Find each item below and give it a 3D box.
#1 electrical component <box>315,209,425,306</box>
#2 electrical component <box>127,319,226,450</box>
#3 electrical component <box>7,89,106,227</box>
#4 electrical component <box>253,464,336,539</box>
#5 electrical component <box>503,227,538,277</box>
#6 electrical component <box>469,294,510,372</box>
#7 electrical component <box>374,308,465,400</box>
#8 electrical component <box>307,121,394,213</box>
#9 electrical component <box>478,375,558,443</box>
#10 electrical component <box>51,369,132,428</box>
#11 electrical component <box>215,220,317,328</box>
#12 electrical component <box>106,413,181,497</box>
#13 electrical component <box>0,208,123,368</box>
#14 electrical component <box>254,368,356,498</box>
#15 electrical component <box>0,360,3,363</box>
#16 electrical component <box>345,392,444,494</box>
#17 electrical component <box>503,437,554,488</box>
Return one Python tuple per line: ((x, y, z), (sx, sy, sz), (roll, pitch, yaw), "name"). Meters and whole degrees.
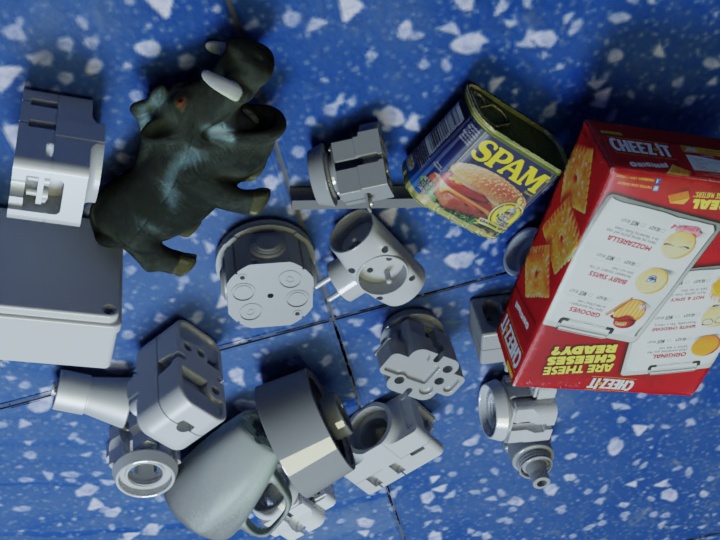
((0.000, 0.000, 0.871), (0.079, 0.044, 0.077), (-32, 129, 16), "electrical component")
((-0.152, 0.097, 0.889), (0.059, 0.095, 0.054), (-36, 129, 19), "electrical component")
((-0.205, -0.076, 0.729), (0.056, 0.089, 0.050), (7, 129, -18), "electrical component")
((-0.072, 0.222, 1.042), (0.078, 0.058, 0.057), (-31, 133, 15), "electrical component")
((0.154, -0.005, 0.899), (0.055, 0.045, 0.045), (28, 120, -32), "electrical component")
((0.142, 0.063, 0.954), (0.083, 0.047, 0.075), (-7, 132, -6), "electrical component")
((0.049, 0.071, 0.935), (0.078, 0.057, 0.058), (22, 123, -28), "electrical component")
((-0.008, -0.074, 0.798), (0.055, 0.066, 0.048), (-11, 167, 8), "electrical component")
((0.146, 0.129, 1.008), (0.057, 0.058, 0.078), (-3, 131, -13), "electrical component")
((-0.230, 0.107, 0.920), (0.065, 0.044, 0.044), (14, 127, -17), "electrical component")
((-0.073, 0.004, 0.854), (0.080, 0.051, 0.080), (-6, 132, -7), "electrical component")
((-0.193, 0.166, 0.967), (0.078, 0.057, 0.058), (-33, 129, 17), "electrical component")
((-0.232, 0.012, 0.790), (0.109, 0.108, 0.056), (7, 132, -17), "electrical component")
((-0.041, 0.138, 0.945), (0.060, 0.108, 0.108), (-26, 131, 3), "electrical component")
((-0.302, 0.058, 0.859), (0.043, 0.043, 0.062), (29, 119, -31), "electrical component")
((0.023, 0.161, 1.013), (0.089, 0.050, 0.056), (-33, 130, 17), "electrical component")
((0.170, 0.185, 1.058), (0.048, 0.062, 0.048), (-6, 132, -7), "electrical component")
